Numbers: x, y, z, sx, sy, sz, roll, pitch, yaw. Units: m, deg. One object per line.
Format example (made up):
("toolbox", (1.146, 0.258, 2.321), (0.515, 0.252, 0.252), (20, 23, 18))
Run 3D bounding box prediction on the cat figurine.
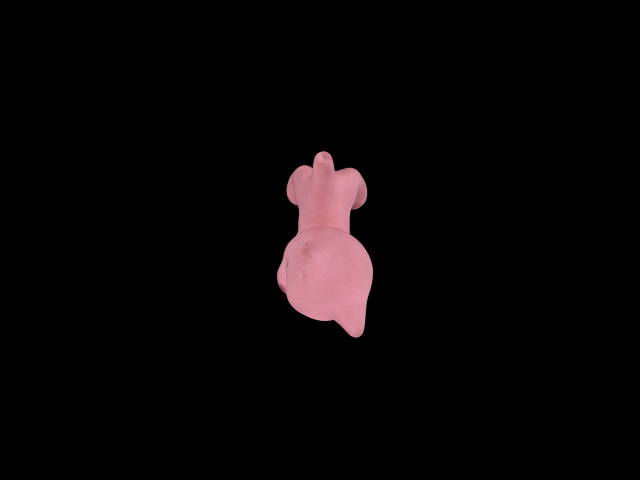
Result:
("cat figurine", (0.004, 0.001, 0.400), (0.067, 0.117, 0.128), (0, 85, 0))
